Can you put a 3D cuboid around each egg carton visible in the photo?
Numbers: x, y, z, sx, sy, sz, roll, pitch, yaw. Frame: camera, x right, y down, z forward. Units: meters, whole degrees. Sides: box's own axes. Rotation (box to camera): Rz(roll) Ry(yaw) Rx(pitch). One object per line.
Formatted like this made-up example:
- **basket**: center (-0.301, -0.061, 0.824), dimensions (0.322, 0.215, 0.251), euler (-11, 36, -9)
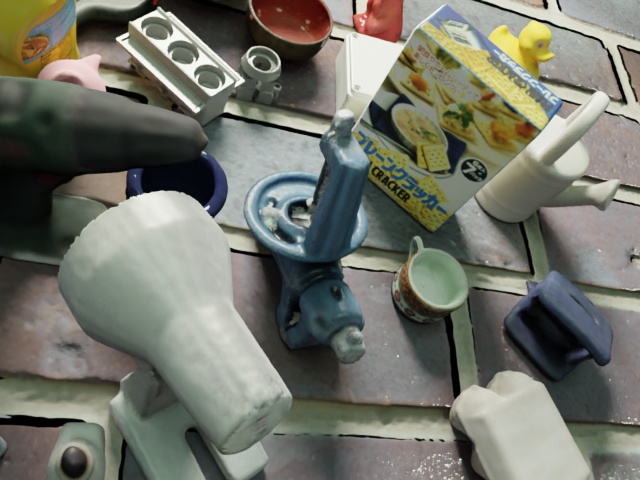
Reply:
- **egg carton**: center (0.202, 0.213, 0.582), dimensions (0.107, 0.069, 0.150), euler (-16, 71, -28)

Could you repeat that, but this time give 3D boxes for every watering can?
- **watering can**: center (0.288, -0.105, 0.708), dimensions (0.173, 0.194, 0.101), euler (27, 57, -7)

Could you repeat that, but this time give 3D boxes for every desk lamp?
- **desk lamp**: center (-0.101, 0.095, 0.437), dimensions (0.118, 0.213, 0.203), euler (-27, 76, -30)

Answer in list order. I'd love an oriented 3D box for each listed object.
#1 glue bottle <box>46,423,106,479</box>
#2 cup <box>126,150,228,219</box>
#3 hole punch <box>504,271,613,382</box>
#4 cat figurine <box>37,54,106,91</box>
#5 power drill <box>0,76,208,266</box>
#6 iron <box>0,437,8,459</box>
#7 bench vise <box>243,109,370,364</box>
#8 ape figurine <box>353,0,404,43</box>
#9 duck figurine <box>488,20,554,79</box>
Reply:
- **glue bottle**: center (-0.169, 0.161, 0.400), dimensions (0.037, 0.173, 0.078), euler (5, 62, -19)
- **cup**: center (-0.151, -0.045, 0.561), dimensions (0.092, 0.095, 0.117), euler (-30, 78, -31)
- **hole punch**: center (0.288, 0.091, 0.667), dimensions (0.108, 0.091, 0.101), euler (48, 57, 7)
- **cat figurine**: center (-0.258, -0.124, 0.546), dimensions (0.128, 0.117, 0.067), euler (-31, 78, -31)
- **power drill**: center (-0.221, -0.054, 0.470), dimensions (0.230, 0.208, 0.075), euler (9, 61, -17)
- **iron**: center (-0.352, 0.117, 0.369), dimensions (0.259, 0.141, 0.118), euler (9, 61, -17)
- **bench vise**: center (0.014, -0.003, 0.530), dimensions (0.122, 0.219, 0.207), euler (-29, 77, -31)
- **ape figurine**: center (0.088, -0.318, 0.801), dimensions (0.076, 0.092, 0.078), euler (36, 57, -1)
- **duck figurine**: center (0.315, -0.300, 0.885), dimensions (0.078, 0.086, 0.104), euler (-34, 80, -32)
